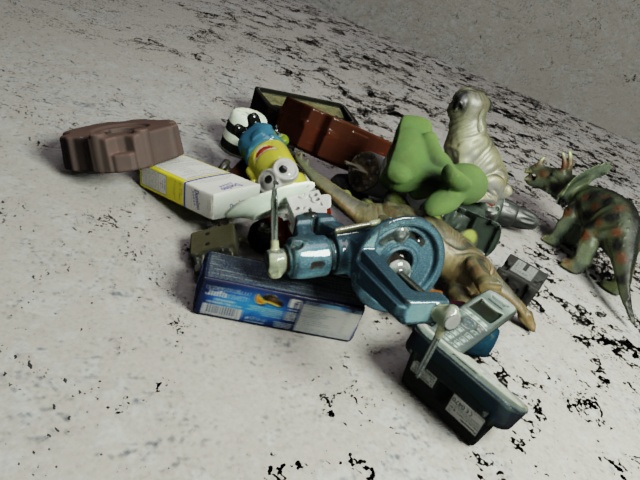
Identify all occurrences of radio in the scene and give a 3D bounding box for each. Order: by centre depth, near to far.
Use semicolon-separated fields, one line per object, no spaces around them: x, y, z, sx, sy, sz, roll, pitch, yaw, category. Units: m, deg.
-0.036;-0.273;1.218;0.229;0.073;0.131;3;33;-25;radio

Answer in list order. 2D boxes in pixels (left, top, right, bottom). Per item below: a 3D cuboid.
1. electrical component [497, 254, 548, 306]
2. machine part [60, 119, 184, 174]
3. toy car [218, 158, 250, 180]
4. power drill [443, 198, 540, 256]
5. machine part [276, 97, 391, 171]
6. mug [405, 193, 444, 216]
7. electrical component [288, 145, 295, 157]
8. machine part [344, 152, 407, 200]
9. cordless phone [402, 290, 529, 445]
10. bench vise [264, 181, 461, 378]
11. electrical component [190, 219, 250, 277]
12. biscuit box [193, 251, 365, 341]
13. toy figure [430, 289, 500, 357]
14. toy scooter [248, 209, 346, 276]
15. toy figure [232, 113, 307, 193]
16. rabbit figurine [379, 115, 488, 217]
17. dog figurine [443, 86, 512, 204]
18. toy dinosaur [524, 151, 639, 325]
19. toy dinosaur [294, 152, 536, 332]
0.343;0.064;0.914;0.075;0.047;0.119;36;35;24;electrical component
-0.303;-0.149;0.825;0.179;0.056;0.179;-4;21;1;machine part
-0.121;-0.121;0.943;0.089;0.053;0.202;38;30;-9;toy car
0.320;-0.047;1.050;0.232;0.085;0.207;24;34;11;power drill
0.022;-0.202;1.073;0.201;0.087;0.202;16;16;-32;machine part
0.179;-0.068;0.960;0.109;0.107;0.081;24;13;-19;mug
-0.089;-0.191;1.104;0.063;0.021;0.094;-12;44;-42;electrical component
0.133;-0.110;1.009;0.243;0.079;0.079;12;27;-46;machine part
0.201;0.136;0.639;0.184;0.088;0.147;-25;51;-36;cordless phone
0.059;0.031;0.597;0.223;0.128;0.241;6;21;-25;bench vise
-0.133;0.014;0.727;0.078;0.045;0.102;-19;36;-7;electrical component
-0.050;0.069;0.664;0.203;0.059;0.063;13;32;-12;biscuit box
0.164;0.104;0.731;0.155;0.057;0.064;29;53;10;toy figure
-0.002;-0.002;0.778;0.184;0.075;0.135;30;49;28;toy scooter
-0.078;-0.127;0.870;0.089;0.082;0.180;16;33;-47;toy figure
0.190;-0.108;0.844;0.170;0.121;0.159;19;25;-2;rabbit figurine
0.307;-0.178;1.011;0.172;0.190;0.121;10;26;-15;dog figurine
0.550;-0.032;1.047;0.131;0.192;0.405;7;31;-16;toy dinosaur
0.142;-0.003;0.846;0.471;0.105;0.198;34;24;2;toy dinosaur
